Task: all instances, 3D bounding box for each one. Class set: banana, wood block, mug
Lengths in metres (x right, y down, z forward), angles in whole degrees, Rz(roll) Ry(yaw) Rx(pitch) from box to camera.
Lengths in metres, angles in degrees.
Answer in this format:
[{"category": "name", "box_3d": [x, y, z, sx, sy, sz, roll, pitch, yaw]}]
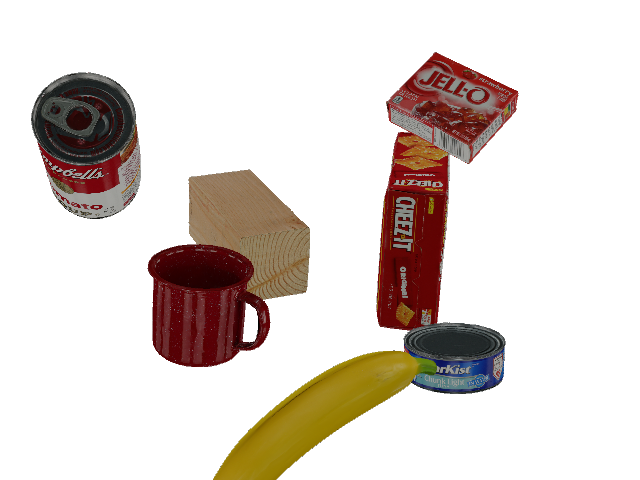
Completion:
[{"category": "banana", "box_3d": [-0.006, 0.129, 0.727, 0.198, 0.069, 0.037, -33, 43, -3]}, {"category": "wood block", "box_3d": [-0.095, -0.010, 1.361, 0.090, 0.090, 0.206, -8, 27, -23]}, {"category": "mug", "box_3d": [-0.097, 0.062, 0.946, 0.117, 0.081, 0.093, 15, 26, 20]}]

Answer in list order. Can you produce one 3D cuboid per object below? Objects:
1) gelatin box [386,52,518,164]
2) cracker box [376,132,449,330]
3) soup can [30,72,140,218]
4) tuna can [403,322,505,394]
[{"category": "gelatin box", "box_3d": [0.113, -0.116, 0.922, 0.089, 0.073, 0.030, 32, -26, 25]}, {"category": "cracker box", "box_3d": [0.107, -0.016, 1.216, 0.072, 0.164, 0.213, 4, 22, 7]}, {"category": "soup can", "box_3d": [-0.162, -0.064, 0.748, 0.068, 0.068, 0.102, 0, -20, -7]}, {"category": "tuna can", "box_3d": [0.113, 0.099, 0.906, 0.086, 0.034, 0.086, -1, 15, 0]}]
